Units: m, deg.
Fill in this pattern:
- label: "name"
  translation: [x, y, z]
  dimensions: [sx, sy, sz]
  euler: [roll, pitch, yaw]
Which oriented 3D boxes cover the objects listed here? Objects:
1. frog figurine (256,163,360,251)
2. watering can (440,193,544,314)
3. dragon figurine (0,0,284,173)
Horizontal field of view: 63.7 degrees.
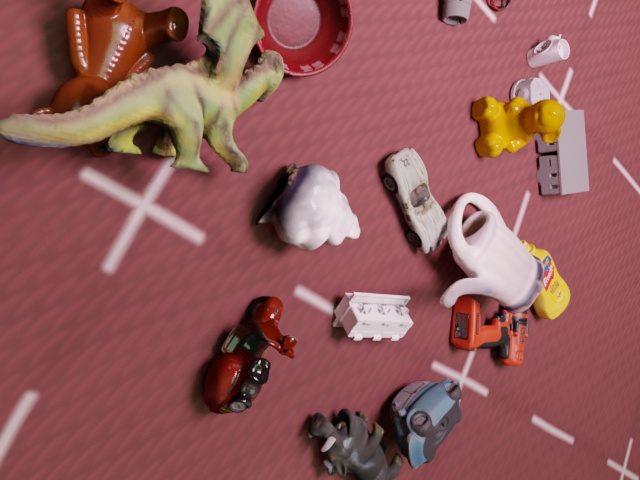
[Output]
- label: "frog figurine"
  translation: [0.002, -0.040, 0.798]
  dimensions: [0.158, 0.121, 0.140]
  euler: [30, 55, -17]
- label: "watering can"
  translation: [0.310, 0.052, 0.950]
  dimensions: [0.223, 0.102, 0.356]
  euler: [42, 42, -13]
- label: "dragon figurine"
  translation: [-0.160, -0.204, 0.622]
  dimensions: [0.411, 0.123, 0.241]
  euler: [-8, 119, -66]
